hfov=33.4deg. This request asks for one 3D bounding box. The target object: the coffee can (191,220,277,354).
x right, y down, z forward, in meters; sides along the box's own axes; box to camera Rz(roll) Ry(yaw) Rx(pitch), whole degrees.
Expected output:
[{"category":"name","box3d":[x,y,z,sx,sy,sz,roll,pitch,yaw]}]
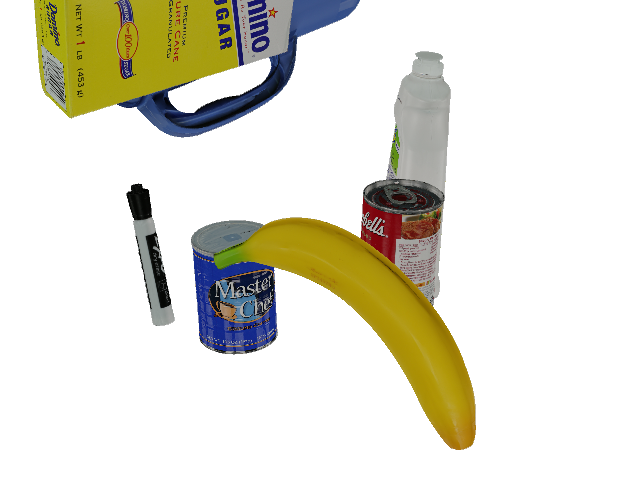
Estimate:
[{"category":"coffee can","box3d":[-0.108,0.058,1.353,0.103,0.140,0.103,-1,24,0]}]

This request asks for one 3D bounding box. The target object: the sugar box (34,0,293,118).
[{"category":"sugar box","box3d":[-0.095,-0.148,0.686,0.175,0.093,0.048,-22,48,-32]}]

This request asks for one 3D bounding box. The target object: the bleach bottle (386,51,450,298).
[{"category":"bleach bottle","box3d":[0.100,-0.069,1.112,0.068,0.251,0.102,1,26,-8]}]

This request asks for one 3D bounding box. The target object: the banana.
[{"category":"banana","box3d":[0.030,0.044,0.655,0.198,0.070,0.037,38,26,6]}]

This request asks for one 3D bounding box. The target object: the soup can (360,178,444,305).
[{"category":"soup can","box3d":[0.067,0.007,0.905,0.068,0.102,0.068,2,26,-1]}]

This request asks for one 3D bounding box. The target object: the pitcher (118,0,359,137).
[{"category":"pitcher","box3d":[-0.079,-0.200,0.903,0.242,0.149,0.145,-25,44,-30]}]

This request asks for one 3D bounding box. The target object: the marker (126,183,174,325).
[{"category":"marker","box3d":[-0.142,0.012,0.891,0.020,0.121,0.020,-8,15,2]}]
